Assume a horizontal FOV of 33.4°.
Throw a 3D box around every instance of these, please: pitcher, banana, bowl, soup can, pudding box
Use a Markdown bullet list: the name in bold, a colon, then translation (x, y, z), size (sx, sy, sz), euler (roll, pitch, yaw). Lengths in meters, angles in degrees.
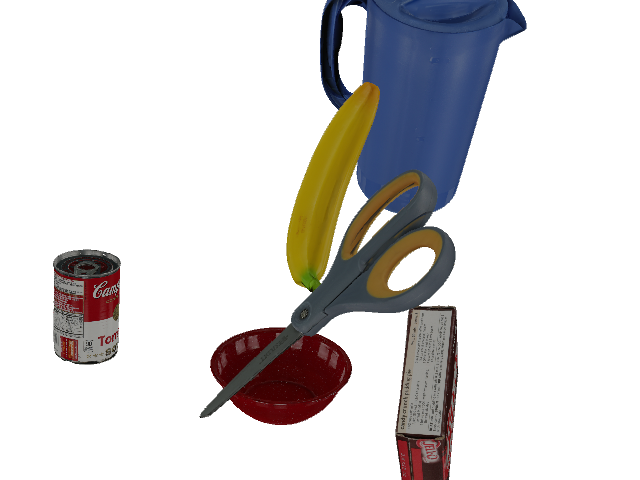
- **pitcher**: translation (0.089, -0.147, 1.051), size (0.144, 0.243, 0.149), euler (-24, 52, -27)
- **banana**: translation (0.008, -0.038, 0.885), size (0.037, 0.197, 0.070), euler (29, -27, -30)
- **bowl**: translation (-0.046, 0.163, 1.227), size (0.162, 0.055, 0.162), euler (2, 26, -1)
- **soup can**: translation (-0.243, 0.069, 1.107), size (0.068, 0.102, 0.068), euler (5, 21, -2)
- **pudding box**: translation (0.079, 0.117, 0.779), size (0.039, 0.113, 0.090), euler (2, -39, 9)

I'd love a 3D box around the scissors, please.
- **scissors**: translation (0.007, 0.048, 0.614), size (0.016, 0.202, 0.096), euler (34, 6, -35)
